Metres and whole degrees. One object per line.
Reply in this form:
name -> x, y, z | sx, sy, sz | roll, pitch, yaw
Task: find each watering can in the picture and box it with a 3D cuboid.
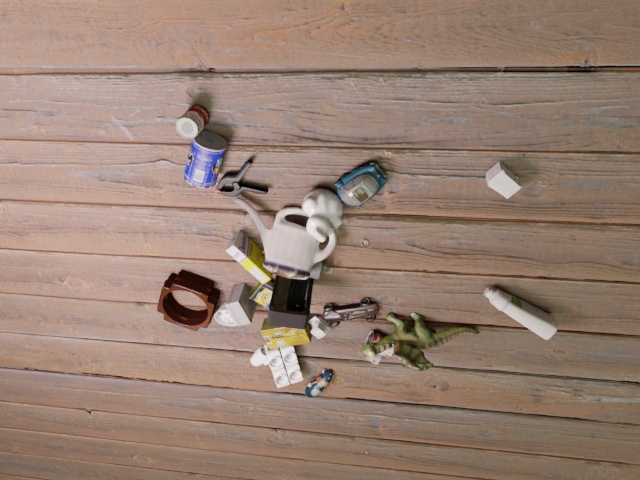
watering can -> -0.124, -0.002, 1.632 | 0.347, 0.103, 0.225 | 16, 86, -1

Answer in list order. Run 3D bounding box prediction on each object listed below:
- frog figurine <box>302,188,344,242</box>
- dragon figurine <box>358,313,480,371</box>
frog figurine -> 0.005, -0.078, 1.552 | 0.136, 0.163, 0.121 | 41, 119, -17
dragon figurine -> 0.336, 0.361, 1.740 | 0.410, 0.248, 0.120 | -1, 119, 12
